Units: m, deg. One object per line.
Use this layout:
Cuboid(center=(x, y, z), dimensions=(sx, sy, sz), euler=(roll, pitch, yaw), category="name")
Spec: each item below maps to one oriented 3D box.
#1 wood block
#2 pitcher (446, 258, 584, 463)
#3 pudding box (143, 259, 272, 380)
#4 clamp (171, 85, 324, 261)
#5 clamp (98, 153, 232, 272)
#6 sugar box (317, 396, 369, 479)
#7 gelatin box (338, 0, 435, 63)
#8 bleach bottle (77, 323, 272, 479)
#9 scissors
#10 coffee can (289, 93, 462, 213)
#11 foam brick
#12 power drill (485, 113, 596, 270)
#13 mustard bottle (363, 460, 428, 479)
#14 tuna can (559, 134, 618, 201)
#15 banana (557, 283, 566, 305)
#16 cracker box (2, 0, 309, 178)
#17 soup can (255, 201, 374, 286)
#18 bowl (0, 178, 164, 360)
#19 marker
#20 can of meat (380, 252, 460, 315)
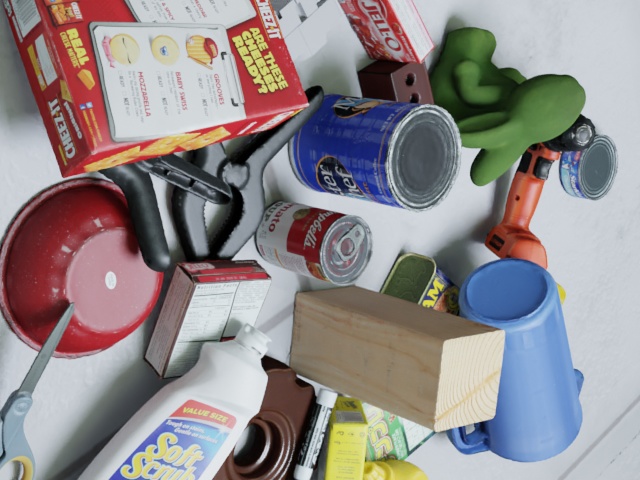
Cuboid(center=(0.072, 0.113, 1.065), dimensions=(0.090, 0.206, 0.090), euler=(-3, 102, -42), category="wood block")
Cuboid(center=(0.219, 0.143, 1.224), dimensions=(0.243, 0.145, 0.149), euler=(71, 31, -43), category="pitcher")
Cuboid(center=(-0.104, 0.072, 0.987), dimensions=(0.089, 0.039, 0.114), euler=(-1, 122, -41), category="pudding box")
Cuboid(center=(-0.093, -0.071, 0.988), dimensions=(0.164, 0.036, 0.210), euler=(19, 90, -33), category="clamp")
Cuboid(center=(-0.154, -0.058, 0.900), dimensions=(0.171, 0.039, 0.120), euler=(45, 40, -19), category="clamp")
Cuboid(center=(0.020, 0.263, 1.130), dimensions=(0.048, 0.093, 0.176), euler=(3, 100, -3), category="sugar box")
Cuboid(center=(0.065, -0.221, 1.070), dimensions=(0.030, 0.073, 0.089), euler=(-50, 128, -22), category="gelatin box")
Cuboid(center=(-0.134, 0.179, 0.951), dimensions=(0.102, 0.068, 0.250), euler=(38, 82, -12), category="bleach bottle")
Cuboid(center=(-0.242, 0.148, 0.891), dimensions=(0.201, 0.016, 0.096), euler=(-50, 138, -3), category="scissors")
Cuboid(center=(0.052, -0.088, 1.045), dimensions=(0.102, 0.141, 0.103), euler=(-11, 107, -40), category="coffee can")
Cuboid(center=(0.082, -0.149, 1.117), dimensions=(0.052, 0.051, 0.078), euler=(-34, 121, -31), category="foam brick")
Cuboid(center=(0.251, -0.063, 1.221), dimensions=(0.057, 0.184, 0.188), euler=(14, 99, -8), category="power drill")
Cuboid(center=(0.090, 0.305, 1.215), dimensions=(0.096, 0.058, 0.191), euler=(-48, 133, -16), category="mustard bottle")
Cuboid(center=(0.348, -0.095, 1.381), dimensions=(0.085, 0.034, 0.086), euler=(-11, 108, -40), category="tuna can")
Cuboid(center=(0.253, 0.086, 1.337), dimensions=(0.197, 0.037, 0.070), euler=(-11, 108, -40), category="banana")
Cuboid(center=(-0.134, -0.155, 0.876), dimensions=(0.213, 0.072, 0.164), euler=(-18, 87, -38), category="cracker box")
Cuboid(center=(-0.007, 0.001, 1.038), dimensions=(0.068, 0.102, 0.068), euler=(-11, 107, -40), category="soup can")
Cuboid(center=(-0.190, 0.030, 0.913), dimensions=(0.161, 0.055, 0.162), euler=(-11, 107, -40), category="bowl")
Cuboid(center=(-0.009, 0.209, 1.070), dimensions=(0.020, 0.020, 0.121), euler=(23, 82, -43), category="marker")
Cuboid(center=(0.111, 0.079, 1.195), dimensions=(0.083, 0.058, 0.102), euler=(39, 74, -43), category="can of meat")
